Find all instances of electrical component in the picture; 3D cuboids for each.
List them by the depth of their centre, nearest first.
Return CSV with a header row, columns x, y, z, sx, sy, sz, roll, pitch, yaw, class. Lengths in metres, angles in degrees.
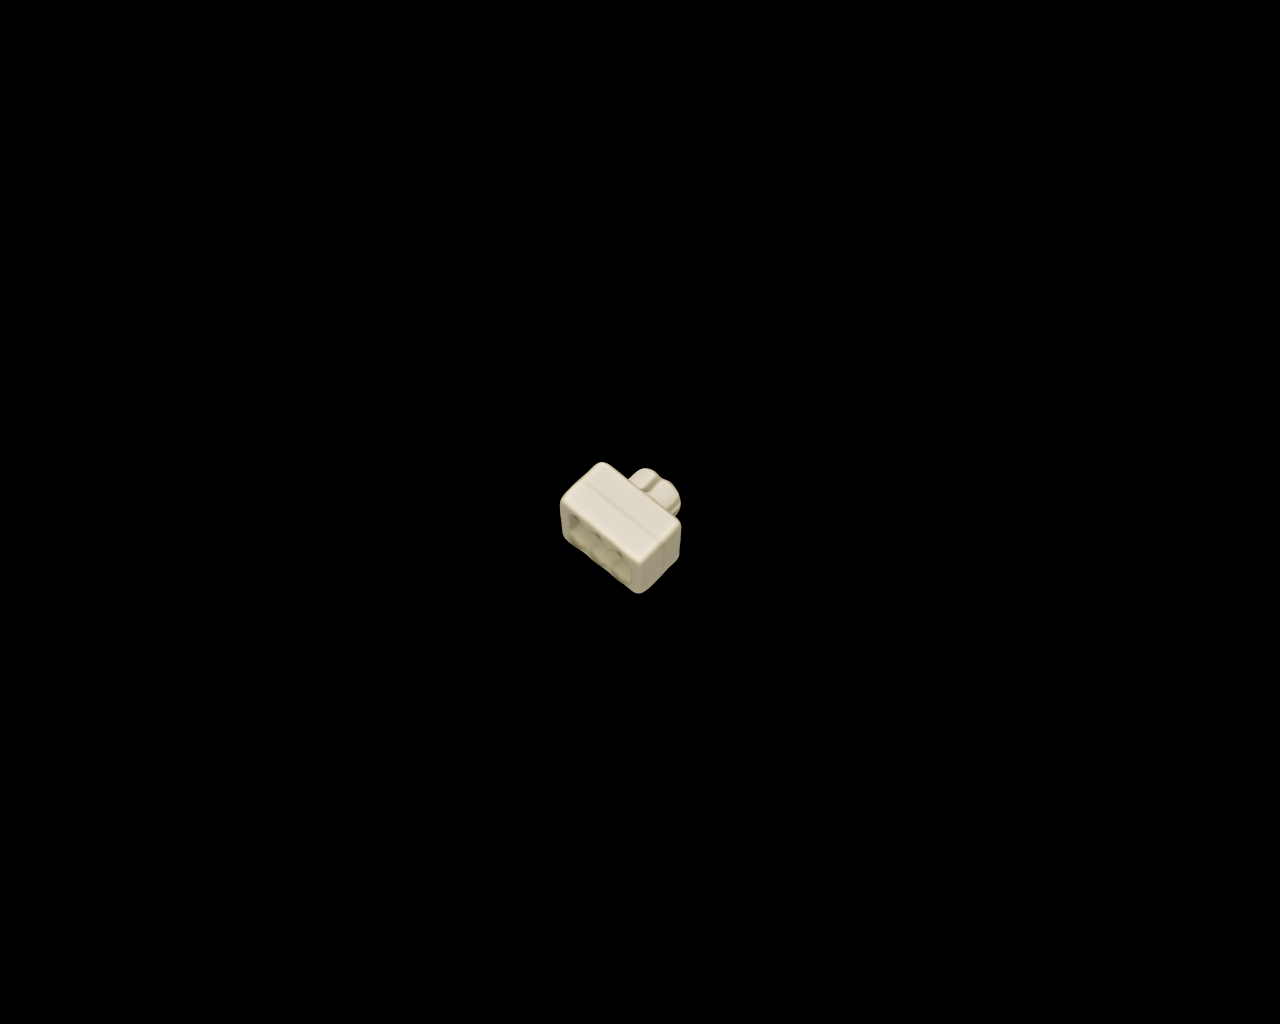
x,y,z,sx,sy,sz,roll,pitch,yaw,class
0.001,-0.003,0.650,0.066,0.077,0.047,38,-21,18,electrical component
